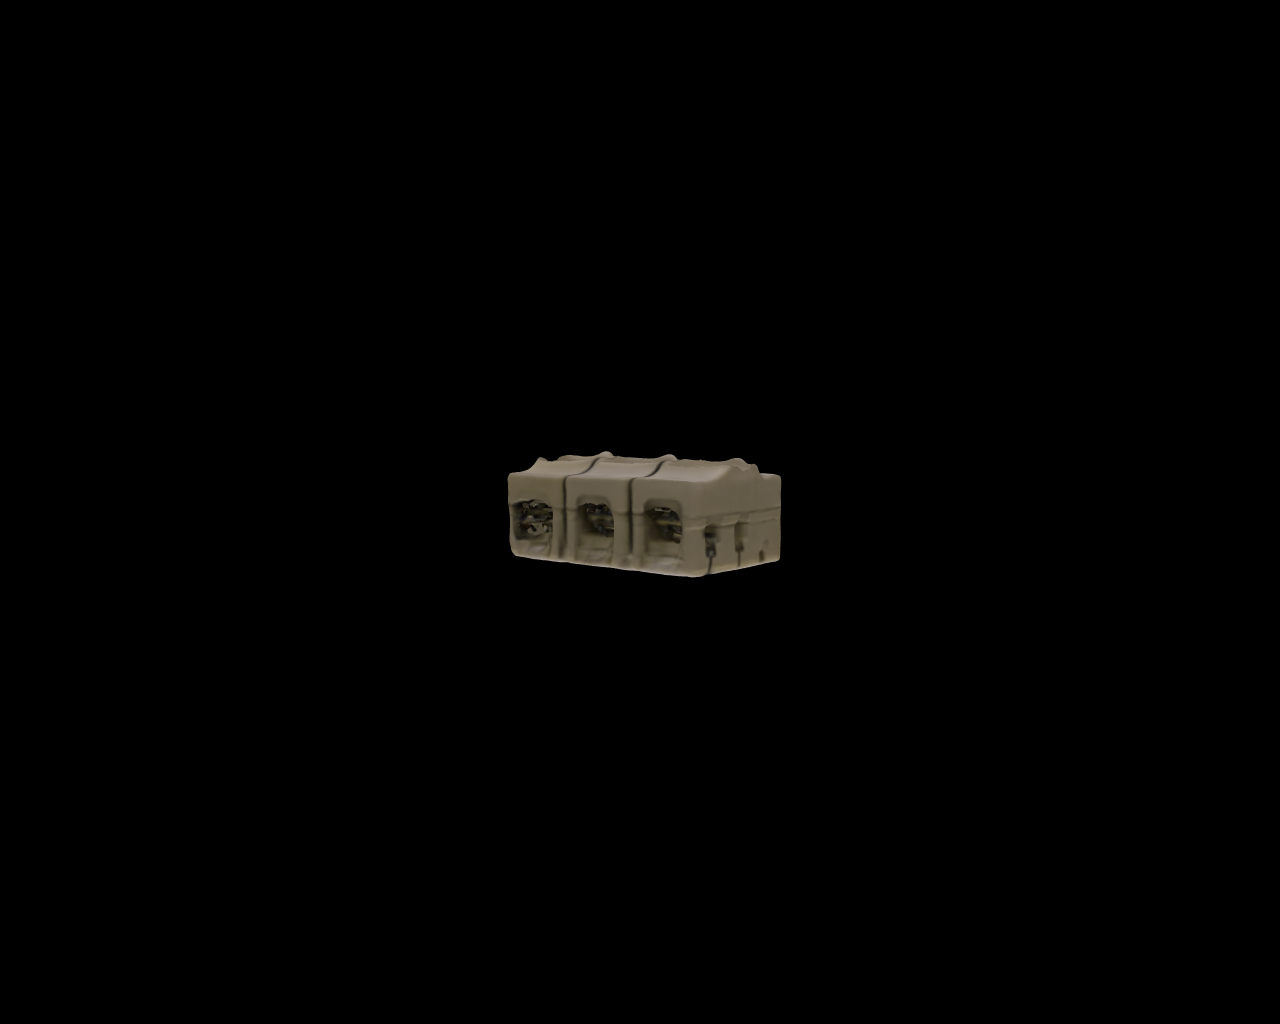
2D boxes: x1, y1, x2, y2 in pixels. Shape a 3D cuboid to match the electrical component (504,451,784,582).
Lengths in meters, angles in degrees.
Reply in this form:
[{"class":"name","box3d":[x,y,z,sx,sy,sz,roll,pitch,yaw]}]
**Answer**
[{"class":"electrical component","box3d":[0.001,-0.003,0.650,0.150,0.061,0.089,5,8,40]}]
